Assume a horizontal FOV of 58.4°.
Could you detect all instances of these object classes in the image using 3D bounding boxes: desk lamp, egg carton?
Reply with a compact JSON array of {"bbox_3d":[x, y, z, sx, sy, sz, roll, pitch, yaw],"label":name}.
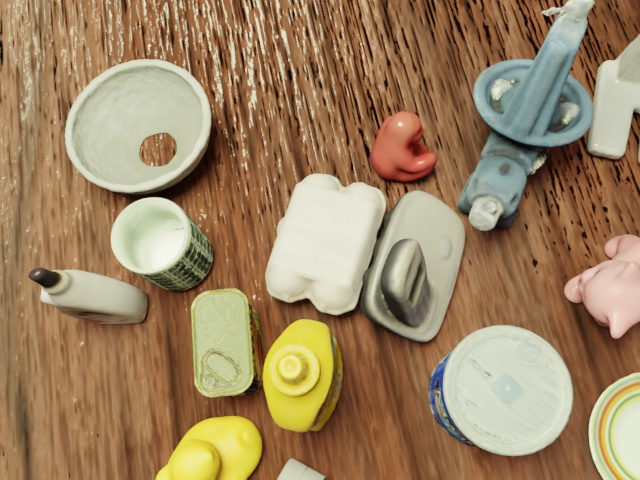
[{"bbox_3d":[0.371,-0.209,0.578,0.117,0.213,0.203,12,74,9],"label":"desk lamp"},{"bbox_3d":[0.006,0.002,0.618,0.107,0.069,0.150,15,75,9],"label":"egg carton"}]

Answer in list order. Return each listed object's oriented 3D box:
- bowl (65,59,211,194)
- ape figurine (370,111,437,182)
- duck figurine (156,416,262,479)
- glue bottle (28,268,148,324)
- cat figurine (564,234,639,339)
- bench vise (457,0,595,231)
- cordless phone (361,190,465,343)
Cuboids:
[{"bbox_3d":[-0.200,-0.121,0.670,0.167,0.075,0.167,-1,73,4],"label":"bowl"},{"bbox_3d":[0.092,-0.109,0.633,0.076,0.092,0.078,-18,72,-1],"label":"ape figurine"},{"bbox_3d":[-0.109,0.213,0.554,0.104,0.086,0.077,-29,73,-4],"label":"duck figurine"},{"bbox_3d":[-0.236,0.053,0.568,0.078,0.173,0.037,-4,73,4],"label":"glue bottle"},{"bbox_3d":[0.298,0.038,0.558,0.128,0.118,0.067,-44,74,-9],"label":"cat figurine"},{"bbox_3d":[0.211,-0.112,0.558,0.121,0.220,0.207,6,73,7],"label":"bench vise"},{"bbox_3d":[0.093,0.013,0.547,0.094,0.185,0.148,15,75,9],"label":"cordless phone"}]
